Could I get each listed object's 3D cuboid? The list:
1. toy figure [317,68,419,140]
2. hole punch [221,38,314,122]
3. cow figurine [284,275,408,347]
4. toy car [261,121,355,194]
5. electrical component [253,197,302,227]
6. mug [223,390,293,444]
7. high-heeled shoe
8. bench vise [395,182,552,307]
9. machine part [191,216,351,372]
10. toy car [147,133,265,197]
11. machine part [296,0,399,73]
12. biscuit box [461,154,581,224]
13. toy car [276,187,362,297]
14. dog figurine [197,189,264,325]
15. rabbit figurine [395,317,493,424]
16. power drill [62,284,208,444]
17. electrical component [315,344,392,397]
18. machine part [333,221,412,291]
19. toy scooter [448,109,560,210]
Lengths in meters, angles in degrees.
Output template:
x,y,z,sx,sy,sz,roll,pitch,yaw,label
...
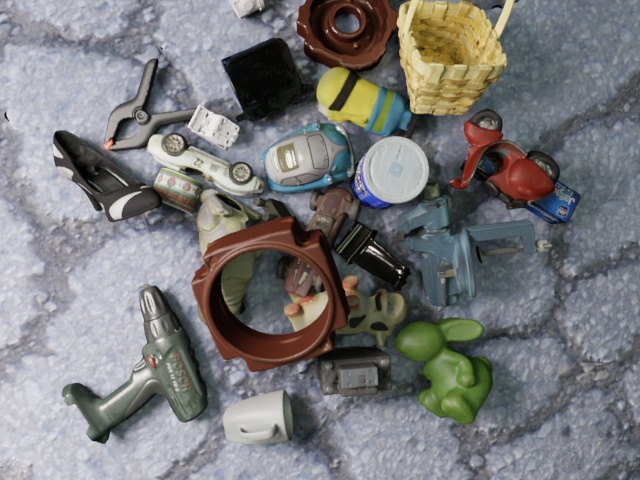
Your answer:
x,y,z,sx,sy,sz,roll,pitch,yaw,label
0.082,-0.231,0.916,0.180,0.082,0.089,16,103,-2,toy figure
-0.098,-0.273,0.909,0.142,0.092,0.115,-26,121,-8,hole punch
0.049,0.125,0.896,0.195,0.085,0.127,-8,134,7,cow figurine
-0.031,-0.134,0.876,0.162,0.103,0.109,-12,88,17,toy car
-0.070,-0.043,0.909,0.021,0.094,0.063,-45,58,22,electrical component
-0.104,0.301,0.880,0.107,0.109,0.080,-11,101,7,mug
-0.328,-0.108,0.823,0.086,0.249,0.145,-35,117,-41,high-heeled shoe
0.253,0.001,0.899,0.241,0.129,0.223,-7,97,12,bench vise
-0.070,0.080,0.784,0.202,0.087,0.200,-17,106,6,machine part
-0.187,-0.120,0.893,0.202,0.073,0.056,24,83,-4,toy car
0.046,-0.374,0.931,0.179,0.056,0.179,0,87,-5,machine part
0.355,-0.102,0.949,0.203,0.063,0.059,30,87,-3,biscuit box
-0.002,-0.003,0.885,0.089,0.053,0.202,19,67,19,toy car
-0.172,0.033,0.888,0.172,0.121,0.190,44,104,29,dog figurine
0.209,0.196,0.899,0.159,0.121,0.170,-45,96,-12,rabbit figurine
-0.304,0.214,0.878,0.207,0.086,0.232,-30,94,-13,power drill
0.054,0.212,0.878,0.115,0.134,0.058,-5,90,-8,electrical component
0.094,0.030,0.918,0.139,0.039,0.084,41,80,21,machine part
0.289,-0.111,0.876,0.184,0.075,0.135,40,87,0,toy scooter
